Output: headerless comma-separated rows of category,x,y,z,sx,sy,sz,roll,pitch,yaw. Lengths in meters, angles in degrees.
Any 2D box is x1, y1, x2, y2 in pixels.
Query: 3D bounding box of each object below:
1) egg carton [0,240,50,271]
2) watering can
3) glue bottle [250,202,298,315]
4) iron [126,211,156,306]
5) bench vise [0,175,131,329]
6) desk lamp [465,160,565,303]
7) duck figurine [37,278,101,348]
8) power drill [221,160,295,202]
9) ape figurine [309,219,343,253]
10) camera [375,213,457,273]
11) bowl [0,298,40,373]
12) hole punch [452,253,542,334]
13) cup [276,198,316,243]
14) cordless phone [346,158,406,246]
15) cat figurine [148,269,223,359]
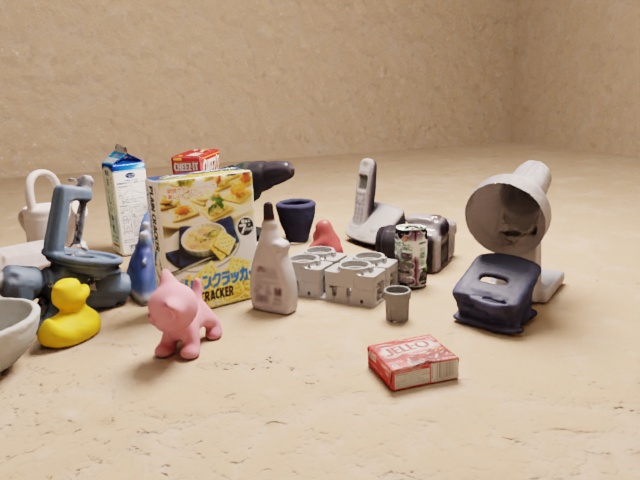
egg carton,-0.552,0.046,1.084,0.107,0.069,0.151,12,20,43
watering can,-0.575,-0.054,1.228,0.173,0.194,0.101,-2,15,-1
glue bottle,-0.074,0.027,0.888,0.077,0.173,0.037,7,17,30
iron,-0.302,0.010,1.048,0.118,0.141,0.258,-4,15,-6
bench vise,-0.392,0.018,0.870,0.121,0.220,0.208,6,16,27
desk lamp,0.314,-0.012,0.904,0.117,0.214,0.204,8,18,34
duck figurine,-0.362,0.099,0.821,0.077,0.086,0.105,1,15,12
power drill,-0.149,-0.056,1.147,0.229,0.208,0.076,4,16,22
ape figurine,0.010,0.004,1.126,0.078,0.092,0.076,-11,17,-30
camera,0.187,-0.006,1.123,0.136,0.101,0.143,5,16,26
bowl,-0.438,0.134,0.720,0.167,0.075,0.167,-2,14,1
hole punch,0.255,0.074,0.824,0.108,0.091,0.101,11,19,41
cup,-0.051,-0.045,1.319,0.091,0.095,0.118,1,15,12
cordless phone,0.122,-0.082,1.258,0.094,0.185,0.147,-12,17,-32
cat figurine,-0.184,0.092,0.761,0.067,0.118,0.128,2,15,14
